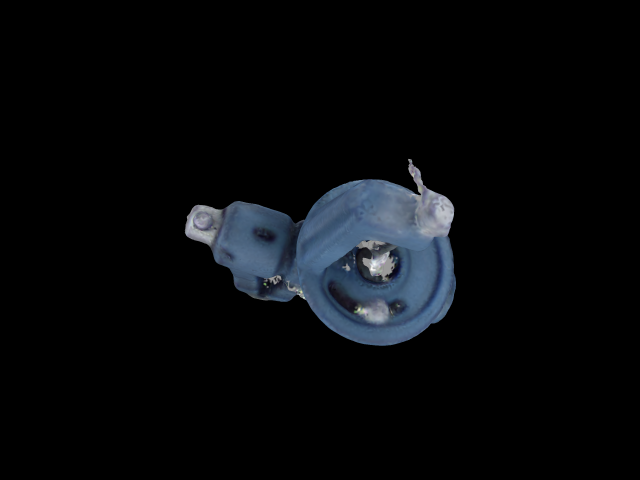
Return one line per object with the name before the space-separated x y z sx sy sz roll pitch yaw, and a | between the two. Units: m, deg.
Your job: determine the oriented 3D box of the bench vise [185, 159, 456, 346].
bench vise | 0.004 0.013 0.397 0.207 0.220 0.121 -5 74 -1
